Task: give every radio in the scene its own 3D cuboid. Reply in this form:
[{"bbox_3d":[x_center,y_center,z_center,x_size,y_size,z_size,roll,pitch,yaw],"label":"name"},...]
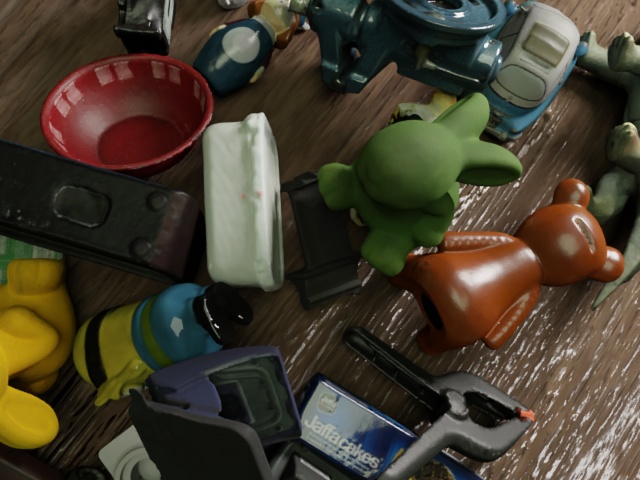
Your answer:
[{"bbox_3d":[-0.222,-0.024,0.487,0.230,0.131,0.073,15,78,-3],"label":"radio"}]

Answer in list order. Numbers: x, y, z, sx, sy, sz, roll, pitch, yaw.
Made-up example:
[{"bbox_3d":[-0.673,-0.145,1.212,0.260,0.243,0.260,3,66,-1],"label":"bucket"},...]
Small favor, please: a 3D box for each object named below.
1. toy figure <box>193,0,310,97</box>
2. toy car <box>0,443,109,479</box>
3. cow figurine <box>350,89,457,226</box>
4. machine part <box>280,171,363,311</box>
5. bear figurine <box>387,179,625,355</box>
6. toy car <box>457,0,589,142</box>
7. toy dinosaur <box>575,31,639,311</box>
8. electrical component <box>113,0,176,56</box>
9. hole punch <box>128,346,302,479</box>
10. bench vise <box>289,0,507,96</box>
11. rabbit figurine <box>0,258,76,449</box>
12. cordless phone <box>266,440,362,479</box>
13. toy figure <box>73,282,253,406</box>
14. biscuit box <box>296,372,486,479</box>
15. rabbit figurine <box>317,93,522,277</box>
[{"bbox_3d":[-0.066,-0.219,0.579,0.154,0.058,0.064,-45,129,-10],"label":"toy figure"},{"bbox_3d":[-0.287,0.225,0.503,0.202,0.053,0.089,26,86,3],"label":"toy car"},{"bbox_3d":[0.089,-0.088,0.573,0.098,0.068,0.167,13,81,2],"label":"cow figurine"},{"bbox_3d":[-0.001,-0.002,0.554,0.084,0.039,0.138,-14,96,-20],"label":"machine part"},{"bbox_3d":[0.183,0.027,0.539,0.196,0.132,0.120,-27,87,-14],"label":"bear figurine"},{"bbox_3d":[0.220,-0.194,0.579,0.109,0.103,0.161,31,79,0],"label":"toy car"},{"bbox_3d":[0.381,-0.118,0.583,0.192,0.131,0.404,7,89,-4],"label":"toy dinosaur"},{"bbox_3d":[-0.180,-0.254,0.562,0.048,0.075,0.119,2,87,-6],"label":"electrical component"},{"bbox_3d":[-0.079,0.149,0.440,0.116,0.092,0.142,2,127,20],"label":"hole punch"},{"bbox_3d":[0.083,-0.245,0.500,0.224,0.240,0.129,31,50,14],"label":"bench vise"},{"bbox_3d":[-0.286,0.102,0.451,0.122,0.173,0.162,-6,94,-7],"label":"rabbit figurine"},{"bbox_3d":[-0.027,0.302,0.516,0.146,0.089,0.184,35,92,-1],"label":"cordless phone"},{"bbox_3d":[-0.149,0.086,0.494,0.180,0.082,0.089,-29,72,28],"label":"toy figure"},{"bbox_3d":[0.065,0.211,0.535,0.203,0.059,0.063,32,81,-1],"label":"biscuit box"},{"bbox_3d":[0.083,-0.047,0.447,0.159,0.170,0.121,-25,82,4],"label":"rabbit figurine"}]
